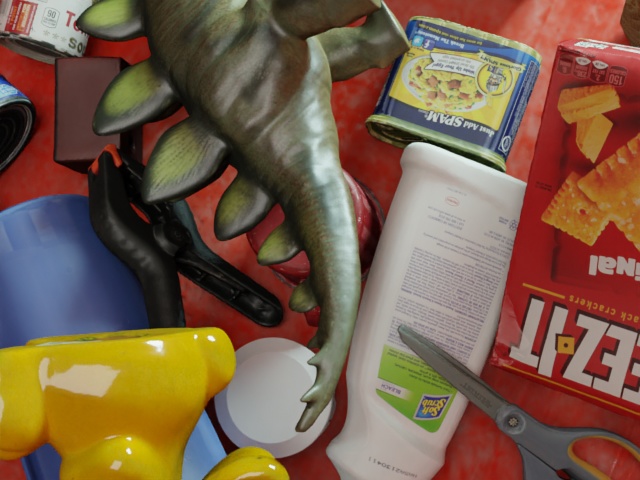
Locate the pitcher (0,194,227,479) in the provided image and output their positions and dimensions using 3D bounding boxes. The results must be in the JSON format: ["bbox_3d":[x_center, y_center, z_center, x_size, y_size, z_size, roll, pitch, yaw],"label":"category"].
[{"bbox_3d":[-0.164,0.097,0.717,0.145,0.149,0.243,-28,75,7],"label":"pitcher"}]

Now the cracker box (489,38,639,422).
[{"bbox_3d":[0.204,-0.001,0.639,0.164,0.071,0.214,19,108,31],"label":"cracker box"}]

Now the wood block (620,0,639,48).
[{"bbox_3d":[0.312,-0.167,0.690,0.206,0.090,0.091,-28,79,5],"label":"wood block"}]

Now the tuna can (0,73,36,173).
[{"bbox_3d":[-0.250,-0.080,0.782,0.034,0.086,0.086,39,91,11],"label":"tuna can"}]

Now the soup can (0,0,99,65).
[{"bbox_3d":[-0.197,-0.188,0.796,0.068,0.068,0.102,14,86,12],"label":"soup can"}]

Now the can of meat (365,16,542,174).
[{"bbox_3d":[0.093,-0.100,0.738,0.102,0.057,0.084,20,85,12],"label":"can of meat"}]

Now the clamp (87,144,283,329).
[{"bbox_3d":[-0.108,0.013,0.722,0.171,0.120,0.039,47,119,4],"label":"clamp"}]

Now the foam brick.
[{"bbox_3d":[-0.162,-0.091,0.785,0.051,0.053,0.078,-3,83,10],"label":"foam brick"}]

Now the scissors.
[{"bbox_3d":[0.122,0.136,0.691,0.201,0.016,0.096,24,97,-7],"label":"scissors"}]

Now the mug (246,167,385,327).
[{"bbox_3d":[-0.005,0.001,0.729,0.093,0.081,0.117,-1,82,10],"label":"mug"}]

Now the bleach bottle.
[{"bbox_3d":[0.060,0.069,0.715,0.102,0.068,0.251,22,89,-2],"label":"bleach bottle"}]
